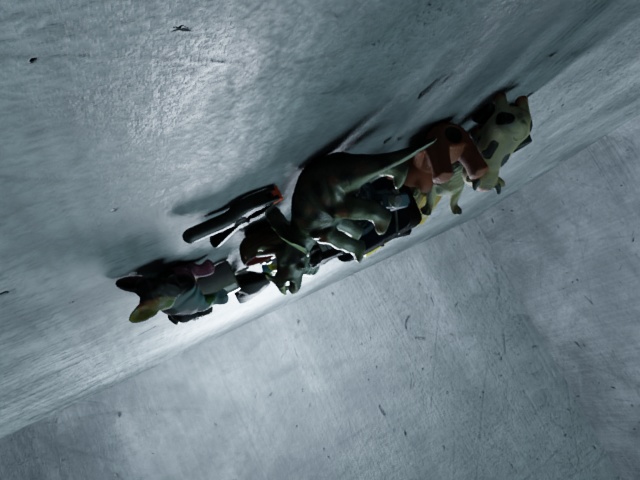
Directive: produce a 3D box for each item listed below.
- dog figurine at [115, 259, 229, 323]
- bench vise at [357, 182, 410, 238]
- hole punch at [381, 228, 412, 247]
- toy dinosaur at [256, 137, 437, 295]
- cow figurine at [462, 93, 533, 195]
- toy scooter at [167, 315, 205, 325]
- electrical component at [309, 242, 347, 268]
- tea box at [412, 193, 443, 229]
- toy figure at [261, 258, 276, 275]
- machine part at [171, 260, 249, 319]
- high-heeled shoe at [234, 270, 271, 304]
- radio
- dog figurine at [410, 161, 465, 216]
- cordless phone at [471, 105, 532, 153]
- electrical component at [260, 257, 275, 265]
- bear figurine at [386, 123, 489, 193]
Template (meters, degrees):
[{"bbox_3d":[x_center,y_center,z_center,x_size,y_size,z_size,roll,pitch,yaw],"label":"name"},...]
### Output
[{"bbox_3d":[-0.306,0.111,1.062,0.191,0.108,0.219,-30,166,35],"label":"dog figurine"},{"bbox_3d":[0.105,-0.071,1.078,0.223,0.128,0.241,0,178,-28],"label":"bench vise"},{"bbox_3d":[0.166,-0.065,1.344,0.116,0.142,0.092,-16,146,-14],"label":"hole punch"},{"bbox_3d":[0.016,-0.067,0.899,0.192,0.131,0.404,18,136,-11],"label":"toy dinosaur"},{"bbox_3d":[0.345,-0.176,1.057,0.085,0.127,0.194,10,143,-14],"label":"cow figurine"},{"bbox_3d":[-0.303,0.147,1.352,0.135,0.075,0.184,-46,177,3],"label":"toy scooter"},{"bbox_3d":[-0.003,-0.004,1.228,0.134,0.115,0.058,-19,163,-40],"label":"electrical component"},{"bbox_3d":[0.263,-0.102,1.454,0.098,0.068,0.169,-22,154,-32],"label":"tea box"},{"bbox_3d":[-0.098,0.045,1.338,0.089,0.082,0.180,-17,166,-23],"label":"toy figure"},{"bbox_3d":[-0.275,0.115,1.241,0.243,0.079,0.079,-26,171,-10],"label":"machine part"},{"bbox_3d":[-0.170,0.112,1.415,0.145,0.086,0.248,-19,177,10],"label":"high-heeled shoe"},{"bbox_3d":[0.119,-0.047,1.271,0.229,0.131,0.073,-33,167,32],"label":"radio"},{"bbox_3d":[0.285,-0.172,1.237,0.121,0.172,0.190,-9,134,-16],"label":"dog figurine"},{"bbox_3d":[0.357,-0.230,1.154,0.184,0.089,0.146,0,154,-46],"label":"cordless phone"},{"bbox_3d":[-0.125,0.023,1.188,0.094,0.063,0.021,-33,169,39],"label":"electrical component"},{"bbox_3d":[0.222,-0.141,1.072,0.120,0.132,0.195,-7,158,-23],"label":"bear figurine"}]
